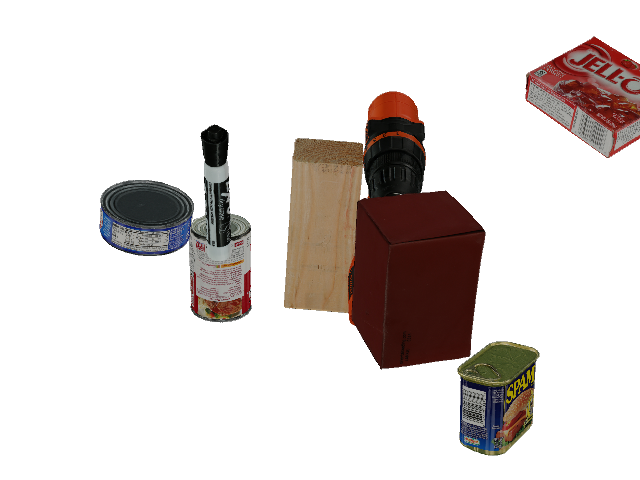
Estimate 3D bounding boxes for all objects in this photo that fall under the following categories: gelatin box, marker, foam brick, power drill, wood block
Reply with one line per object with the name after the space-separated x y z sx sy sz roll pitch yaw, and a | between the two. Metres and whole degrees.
0.209 -0.109 0.794 0.073 0.030 0.089 -29 52 -23 | gelatin box
-0.074 -0.033 0.762 0.020 0.020 0.121 1 -45 -2 | marker
0.049 0.020 0.558 0.053 0.078 0.051 -6 31 -15 | foam brick
0.059 -0.016 0.936 0.057 0.188 0.184 7 32 1 | power drill
0.003 -0.020 1.395 0.090 0.206 0.091 4 25 0 | wood block

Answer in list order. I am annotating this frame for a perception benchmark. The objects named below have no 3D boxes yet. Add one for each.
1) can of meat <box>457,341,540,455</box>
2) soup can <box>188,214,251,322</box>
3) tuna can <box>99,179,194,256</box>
0.183 0.162 1.100 0.058 0.084 0.101 11 21 33 | can of meat
-0.110 0.029 1.172 0.068 0.102 0.068 1 26 -1 | soup can
-0.161 -0.021 0.989 0.086 0.034 0.086 8 31 -5 | tuna can
